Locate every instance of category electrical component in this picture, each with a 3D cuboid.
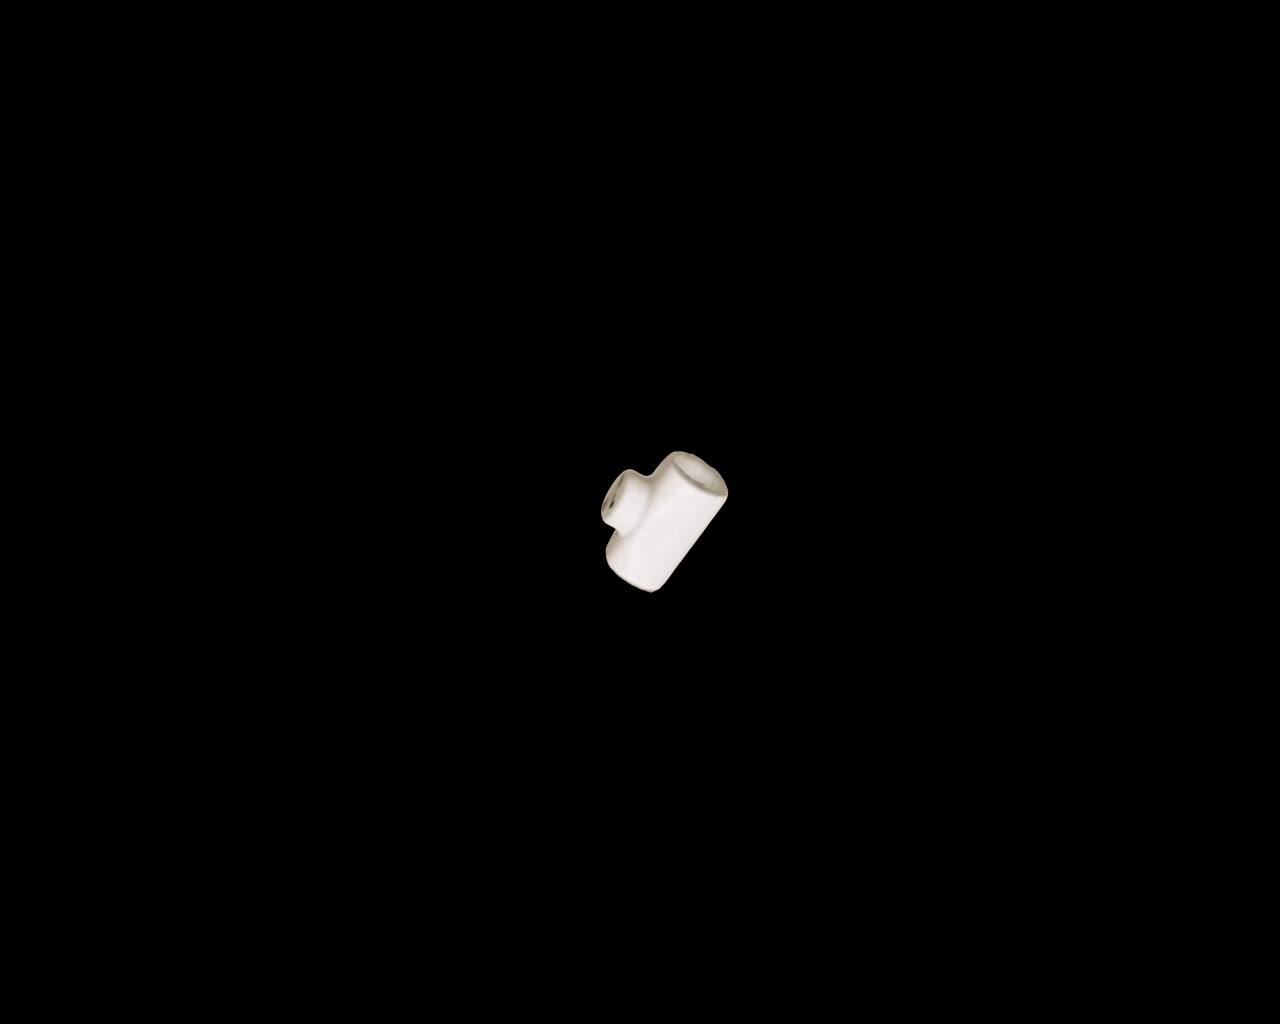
[{"bbox_3d":[0.001,-0.003,0.650,0.079,0.077,0.044,29,24,-14],"label":"electrical component"}]
